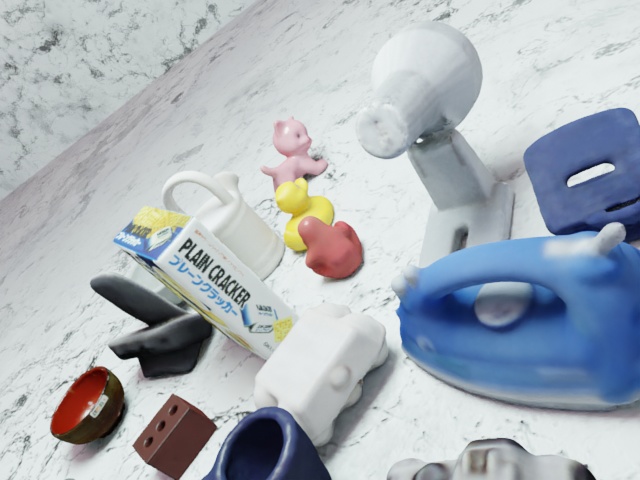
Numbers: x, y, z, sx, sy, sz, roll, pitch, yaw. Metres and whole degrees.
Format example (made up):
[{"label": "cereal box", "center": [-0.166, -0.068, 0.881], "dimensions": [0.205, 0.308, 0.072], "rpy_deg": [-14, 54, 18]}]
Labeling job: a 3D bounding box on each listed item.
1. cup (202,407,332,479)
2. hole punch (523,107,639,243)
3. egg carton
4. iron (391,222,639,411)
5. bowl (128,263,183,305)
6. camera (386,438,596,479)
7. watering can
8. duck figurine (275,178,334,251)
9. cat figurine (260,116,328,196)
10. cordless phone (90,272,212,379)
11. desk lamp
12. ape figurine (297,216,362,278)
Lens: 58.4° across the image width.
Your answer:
[{"label": "cup", "center": [-0.043, 0.219, 0.515], "dimensions": [0.117, 0.095, 0.091], "rpy_deg": [-35, 32, 12]}, {"label": "hole punch", "center": [0.254, -0.053, 0.523], "dimensions": [0.108, 0.091, 0.101], "rpy_deg": [-24, 35, 27]}, {"label": "egg carton", "center": [0.001, 0.136, 0.593], "dimensions": [0.150, 0.070, 0.107], "rpy_deg": [-52, 32, -17]}, {"label": "iron", "center": [0.144, 0.052, 0.467], "dimensions": [0.257, 0.142, 0.119], "rpy_deg": [-12, 42, 40]}, {"label": "bowl", "center": [-0.243, 0.055, 0.962], "dimensions": [0.167, 0.075, 0.167], "rpy_deg": [-29, 33, 21]}, {"label": "camera", "center": [0.104, 0.207, 0.359], "dimensions": [0.142, 0.101, 0.137], "rpy_deg": [-20, 37, 32]}, {"label": "watering can", "center": [-0.150, -0.030, 0.846], "dimensions": [0.101, 0.195, 0.172], "rpy_deg": [-36, 31, 9]}, {"label": "duck figurine", "center": [-0.034, -0.044, 0.839], "dimensions": [0.077, 0.086, 0.105], "rpy_deg": [-11, 43, 41]}, {"label": "cat figurine", "center": [-0.052, -0.145, 0.955], "dimensions": [0.067, 0.118, 0.128], "rpy_deg": [5, 54, 51]}, {"label": "cordless phone", "center": [-0.260, 0.108, 0.808], "dimensions": [0.147, 0.185, 0.094], "rpy_deg": [-21, 37, 31]}, {"label": "desk lamp", "center": [0.122, -0.099, 0.609], "dimensions": [0.117, 0.214, 0.203], "rpy_deg": [-16, 40, 36]}, {"label": "ape figurine", "center": [0.007, 0.003, 0.731], "dimensions": [0.078, 0.092, 0.076], "rpy_deg": [-40, 31, 3]}]
